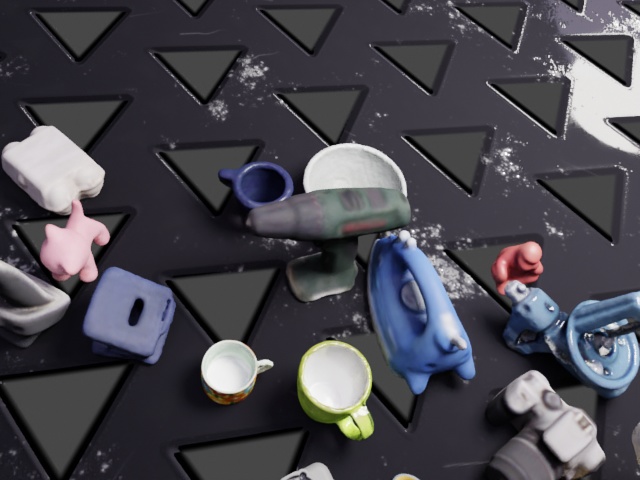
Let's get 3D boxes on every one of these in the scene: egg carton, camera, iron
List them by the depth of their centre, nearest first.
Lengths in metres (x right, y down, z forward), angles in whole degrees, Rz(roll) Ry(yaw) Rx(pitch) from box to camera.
[{"bbox_3d":[0.273,0.260,0.737,0.137,0.101,0.143,-29,66,-23],"label":"camera"},{"bbox_3d":[0.135,0.074,0.810,0.119,0.141,0.258,-12,60,-15],"label":"iron"},{"bbox_3d":[-0.415,-0.109,0.888,0.150,0.069,0.107,37,60,15],"label":"egg carton"}]

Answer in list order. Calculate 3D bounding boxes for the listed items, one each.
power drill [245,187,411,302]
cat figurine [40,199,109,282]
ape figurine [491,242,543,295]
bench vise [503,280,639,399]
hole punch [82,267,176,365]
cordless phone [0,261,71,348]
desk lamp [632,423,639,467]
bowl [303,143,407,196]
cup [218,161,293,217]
[{"bbox_3d":[0.007,0.003,0.796,0.230,0.208,0.075,-15,61,-17],"label":"power drill"},{"bbox_3d":[-0.347,0.004,0.798,0.067,0.118,0.128,4,57,-5],"label":"cat figurine"},{"bbox_3d":[0.312,0.036,0.889,0.078,0.092,0.076,12,57,0],"label":"ape figurine"},{"bbox_3d":[0.352,0.120,0.766,0.207,0.220,0.121,19,57,4],"label":"bench vise"},{"bbox_3d":[-0.251,0.100,0.767,0.101,0.091,0.108,10,57,-2],"label":"hole punch"},{"bbox_3d":[-0.411,0.047,0.721,0.147,0.185,0.094,22,58,6],"label":"cordless phone"},{"bbox_3d":[0.410,0.315,0.655,0.118,0.213,0.203,12,57,0],"label":"desk lamp"},{"bbox_3d":[0.052,-0.071,0.930,0.167,0.075,0.167,4,57,-6],"label":"bowl"},{"bbox_3d":[-0.103,-0.064,0.890,0.117,0.095,0.092,19,57,4],"label":"cup"}]
